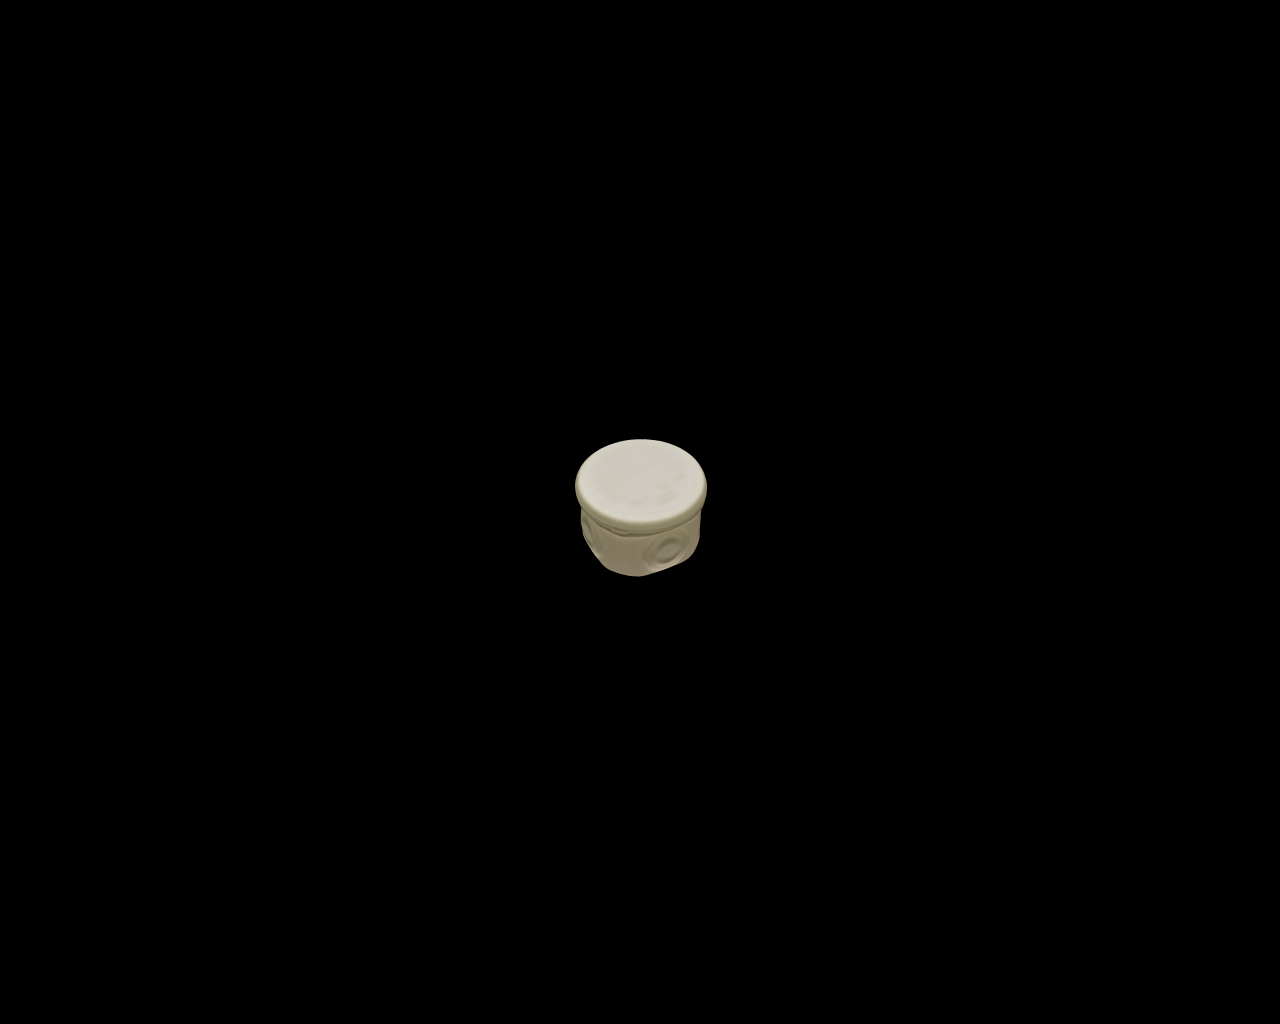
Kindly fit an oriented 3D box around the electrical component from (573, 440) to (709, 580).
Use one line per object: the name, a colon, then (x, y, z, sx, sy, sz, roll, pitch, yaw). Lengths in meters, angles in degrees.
electrical component: (0.001, -0.003, 0.650, 0.080, 0.050, 0.080, 0, 43, 0)
